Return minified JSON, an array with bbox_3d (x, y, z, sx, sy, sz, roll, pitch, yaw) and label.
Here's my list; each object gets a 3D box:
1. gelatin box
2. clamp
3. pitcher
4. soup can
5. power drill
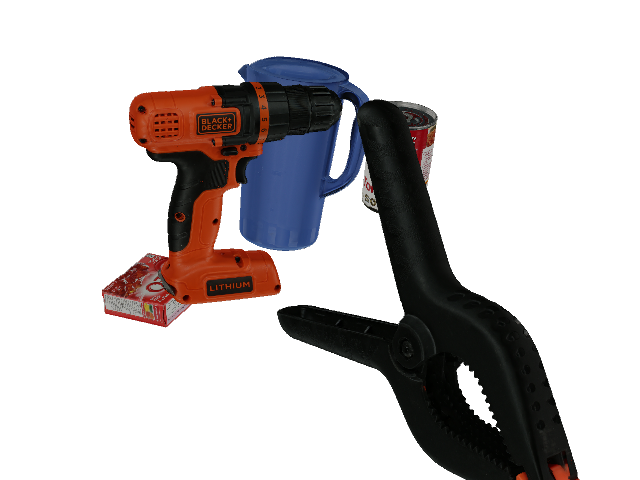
[{"bbox_3d":[-0.163,0.048,1.067,0.073,0.030,0.089,11,30,23],"label":"gelatin box"},{"bbox_3d":[0.056,0.040,0.536,0.036,0.165,0.210,-12,42,-35],"label":"clamp"},{"bbox_3d":[-0.033,-0.112,1.404,0.144,0.243,0.149,-2,24,-23],"label":"pitcher"},{"bbox_3d":[0.080,-0.084,1.101,0.068,0.102,0.068,4,29,-3],"label":"soup can"},{"bbox_3d":[-0.071,-0.044,0.922,0.184,0.188,0.057,-5,21,-18],"label":"power drill"}]
